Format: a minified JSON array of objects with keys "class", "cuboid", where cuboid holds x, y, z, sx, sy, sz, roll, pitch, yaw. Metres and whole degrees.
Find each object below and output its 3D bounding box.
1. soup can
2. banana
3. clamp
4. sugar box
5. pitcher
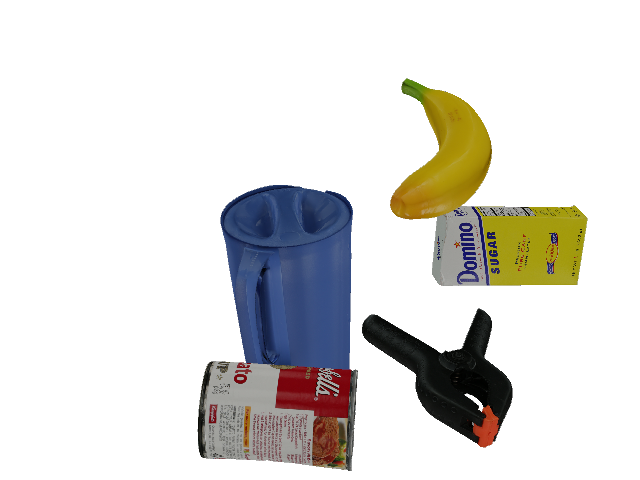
[{"class":"soup can","cuboid":[-0.027,0.118,0.724,0.102,0.068,0.068,4,0,4]},{"class":"banana","cuboid":[0.087,-0.061,0.757,0.069,0.037,0.197,5,30,3]},{"class":"clamp","cuboid":[0.120,0.108,0.905,0.120,0.039,0.172,-12,35,-19]},{"class":"sugar box","cuboid":[0.228,0.007,1.294,0.176,0.093,0.048,-2,22,-10]},{"class":"pitcher","cuboid":[-0.032,0.076,1.117,0.149,0.243,0.145,-15,32,-19]}]
